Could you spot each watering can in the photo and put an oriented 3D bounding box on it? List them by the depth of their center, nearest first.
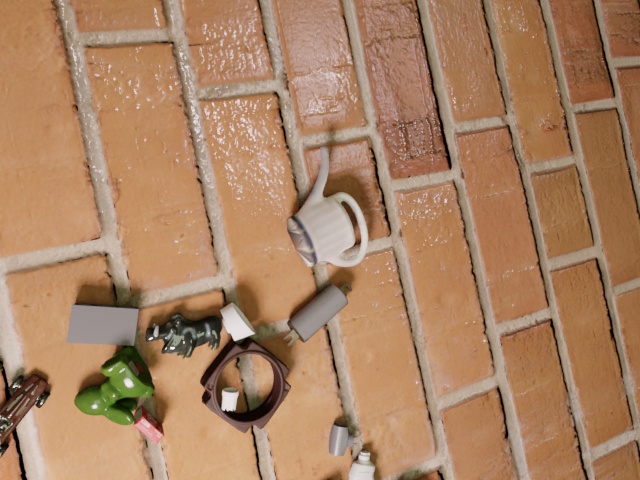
[{"bbox_3d":[0.004,-0.073,1.445,0.226,0.346,0.103,-26,5,-19],"label":"watering can"}]
